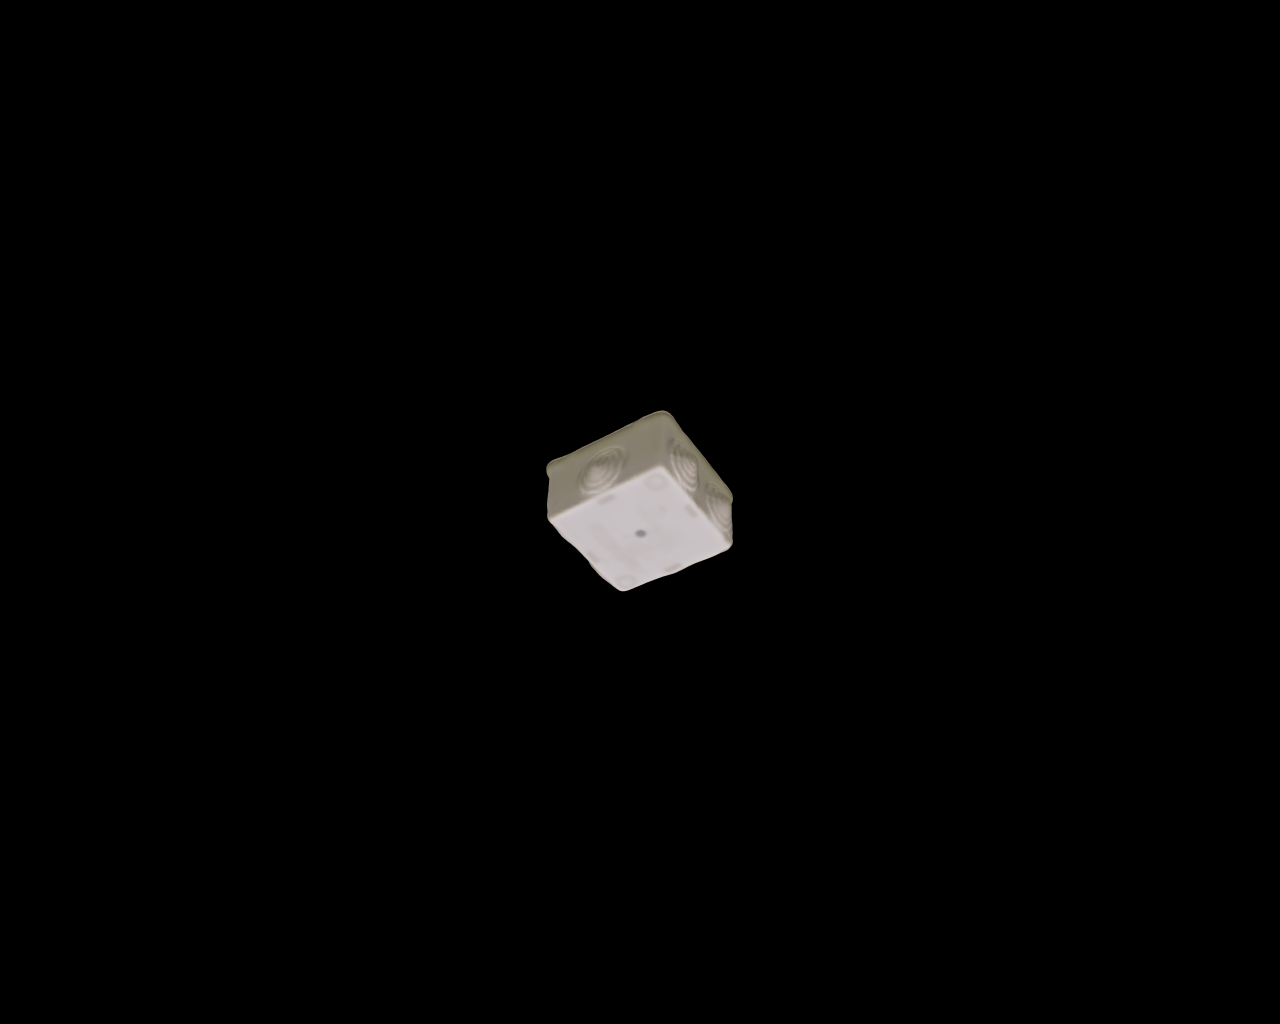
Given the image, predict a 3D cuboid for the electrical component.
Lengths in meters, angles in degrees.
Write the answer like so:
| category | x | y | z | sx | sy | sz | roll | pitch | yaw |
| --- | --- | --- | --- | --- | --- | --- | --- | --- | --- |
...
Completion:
| category | x | y | z | sx | sy | sz | roll | pitch | yaw |
| --- | --- | --- | --- | --- | --- | --- | --- | --- | --- |
| electrical component | 0.001 | -0.003 | 0.650 | 0.099 | 0.048 | 0.099 | -24 | -50 | 22 |
